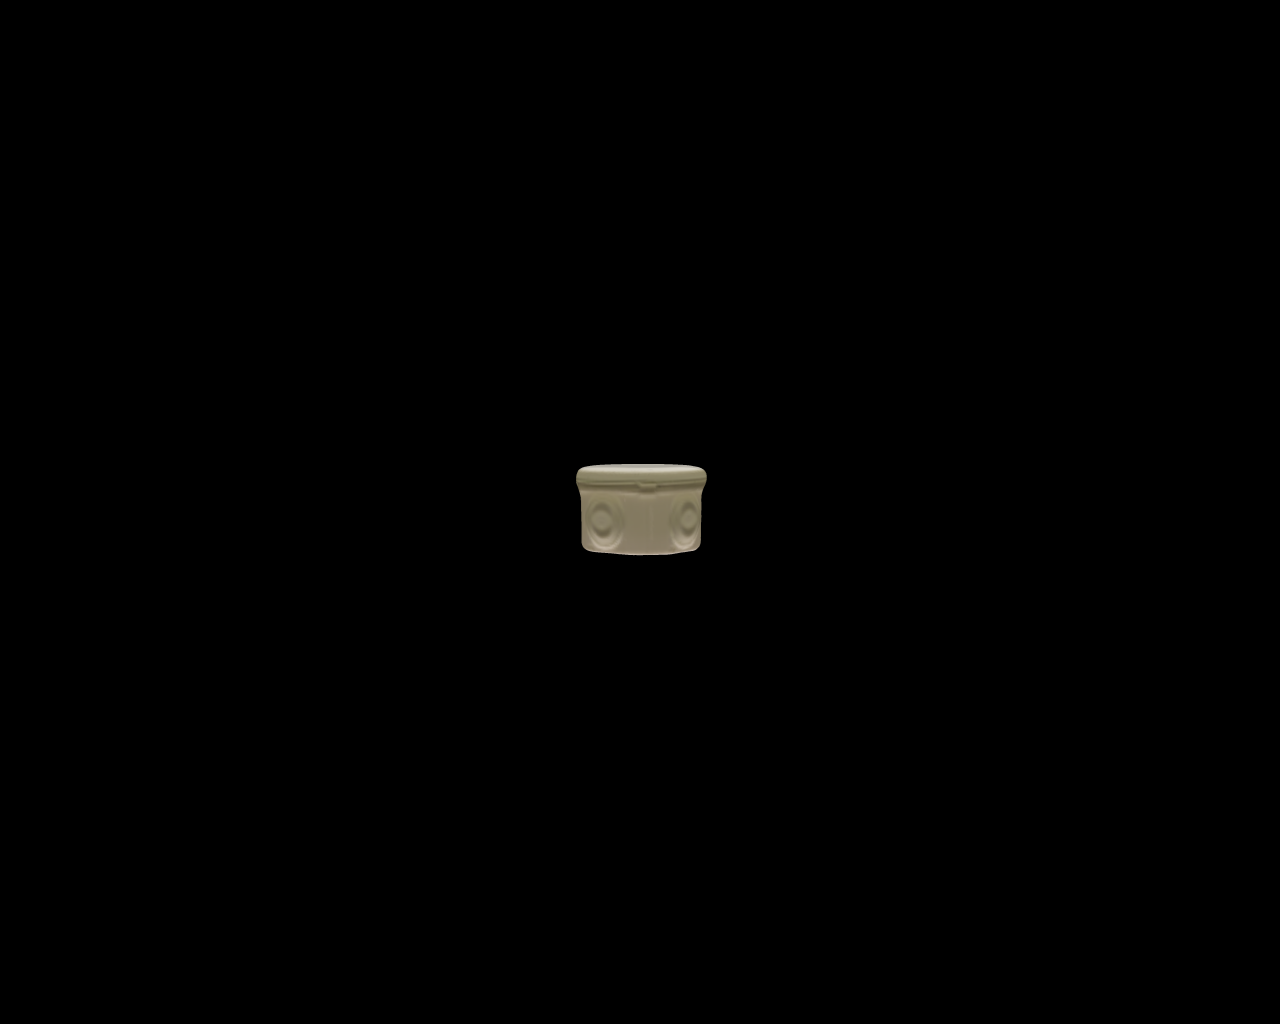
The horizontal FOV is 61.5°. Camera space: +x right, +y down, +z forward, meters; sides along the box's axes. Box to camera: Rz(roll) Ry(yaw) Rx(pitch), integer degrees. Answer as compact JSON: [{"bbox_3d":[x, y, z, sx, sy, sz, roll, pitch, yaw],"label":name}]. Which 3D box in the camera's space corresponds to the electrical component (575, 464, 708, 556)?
[{"bbox_3d":[0.001,-0.003,0.650,0.080,0.051,0.080,0,5,0],"label":"electrical component"}]
